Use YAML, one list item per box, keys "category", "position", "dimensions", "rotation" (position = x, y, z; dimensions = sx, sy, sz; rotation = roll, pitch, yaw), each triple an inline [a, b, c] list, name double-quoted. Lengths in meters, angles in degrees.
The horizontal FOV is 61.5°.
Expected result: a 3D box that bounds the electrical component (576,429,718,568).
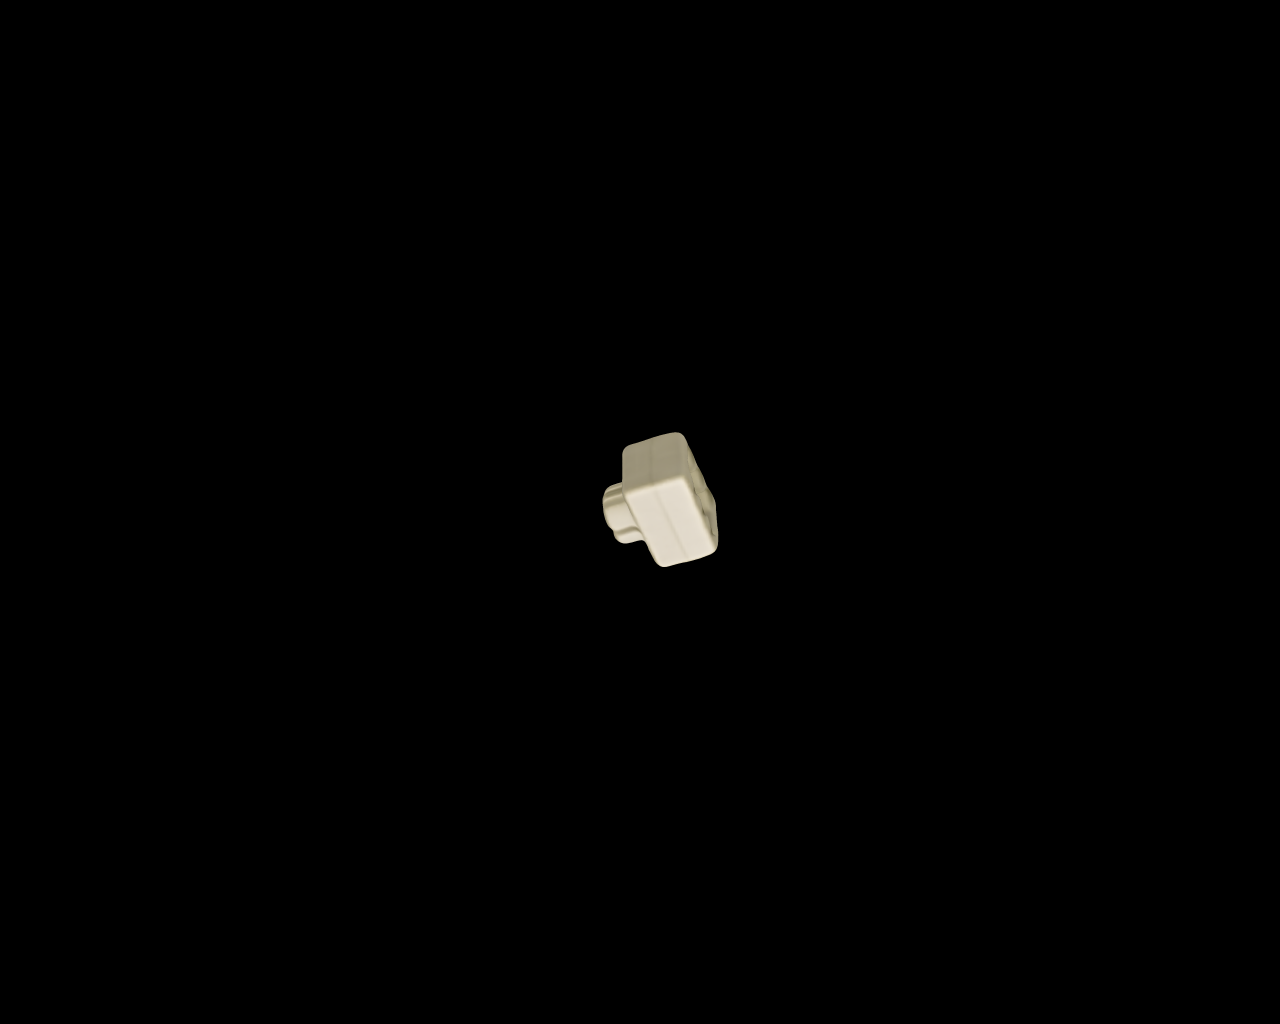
- category: "electrical component"
  position: [0.001, -0.003, 0.650]
  dimensions: [0.077, 0.065, 0.047]
  rotation: [-16, 39, 13]
